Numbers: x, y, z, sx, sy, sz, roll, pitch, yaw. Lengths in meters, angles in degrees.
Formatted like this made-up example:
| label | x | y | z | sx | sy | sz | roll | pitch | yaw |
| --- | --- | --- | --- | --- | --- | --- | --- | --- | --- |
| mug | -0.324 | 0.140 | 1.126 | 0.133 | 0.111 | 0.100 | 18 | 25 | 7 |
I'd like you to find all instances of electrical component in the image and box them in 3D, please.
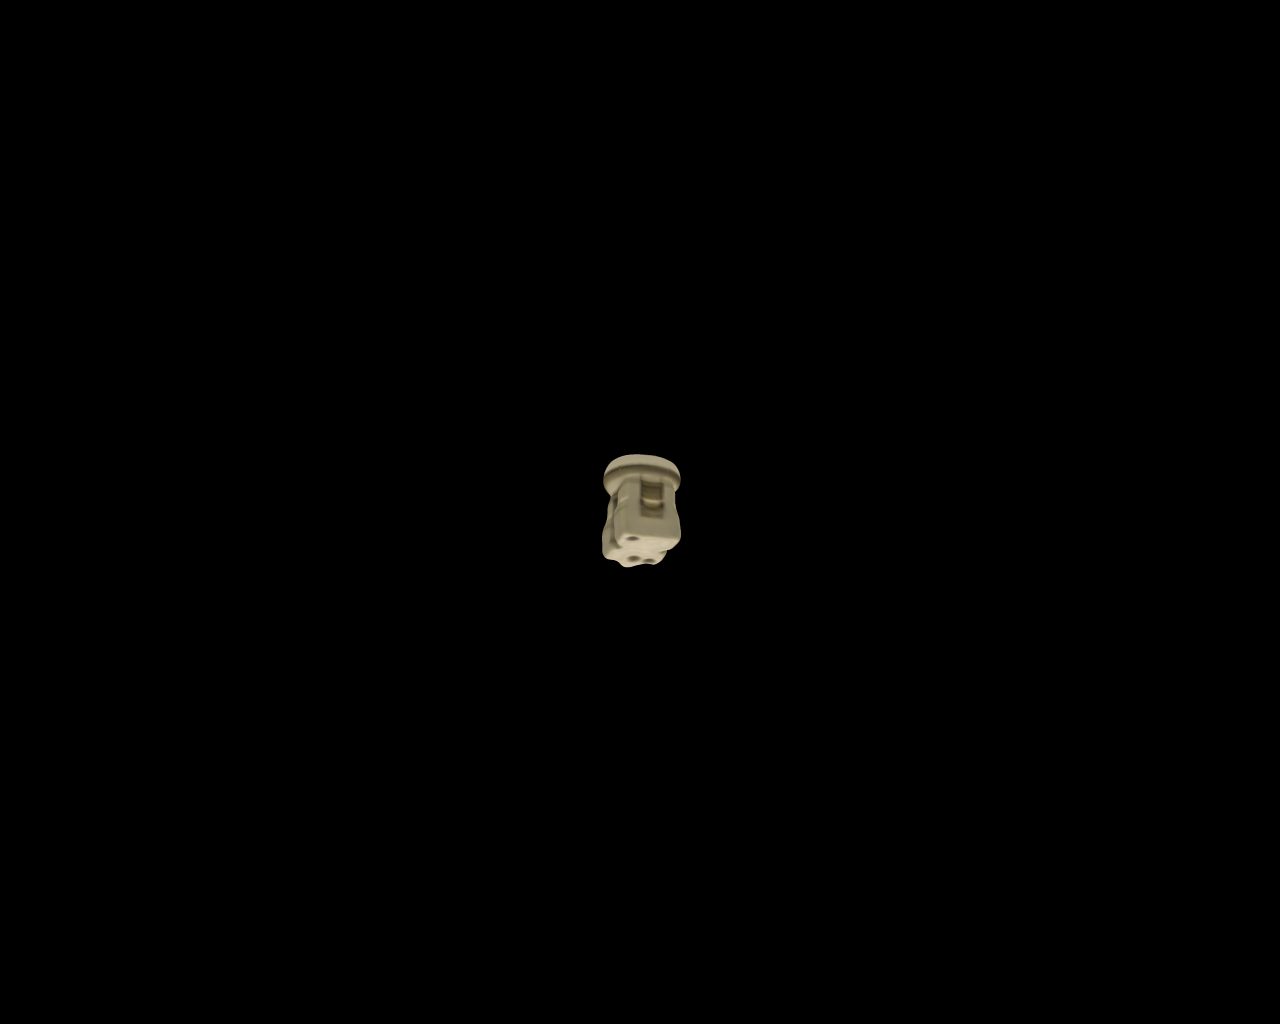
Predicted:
| label | x | y | z | sx | sy | sz | roll | pitch | yaw |
| --- | --- | --- | --- | --- | --- | --- | --- | --- | --- |
| electrical component | 0.001 | -0.003 | 0.650 | 0.048 | 0.055 | 0.066 | 8 | -26 | -18 |
